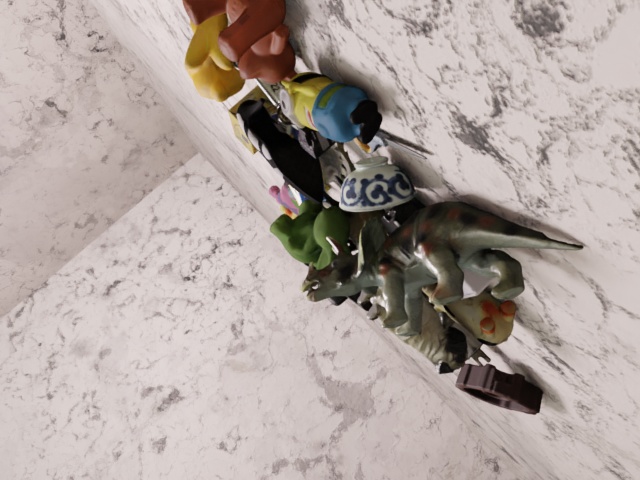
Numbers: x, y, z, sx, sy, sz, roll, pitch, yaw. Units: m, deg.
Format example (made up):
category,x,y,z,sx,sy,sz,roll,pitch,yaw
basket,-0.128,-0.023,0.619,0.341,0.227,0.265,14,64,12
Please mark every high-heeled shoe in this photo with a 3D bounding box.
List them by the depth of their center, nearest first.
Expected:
category,x,y,z,sx,sy,sz,roll,pitch,yaw
high-heeled shoe,-0.082,-0.164,1.033,0.248,0.086,0.145,62,159,-1

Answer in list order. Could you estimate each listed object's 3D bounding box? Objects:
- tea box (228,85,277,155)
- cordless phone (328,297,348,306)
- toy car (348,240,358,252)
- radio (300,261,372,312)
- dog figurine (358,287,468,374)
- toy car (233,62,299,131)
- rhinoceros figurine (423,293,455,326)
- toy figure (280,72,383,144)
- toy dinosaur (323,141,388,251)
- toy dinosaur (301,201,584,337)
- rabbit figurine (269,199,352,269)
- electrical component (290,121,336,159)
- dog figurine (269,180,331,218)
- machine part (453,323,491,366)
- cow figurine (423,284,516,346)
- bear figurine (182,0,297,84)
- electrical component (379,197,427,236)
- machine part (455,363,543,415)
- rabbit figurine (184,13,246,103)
category,x,y,z,sx,sy,sz,roll,pitch,yaw
tea box,-0.141,-0.265,1.197,0.068,0.098,0.169,47,171,2
cordless phone,0.118,0.119,1.355,0.147,0.184,0.088,45,171,21
toy car,0.045,-0.023,1.291,0.202,0.053,0.089,21,-131,-66
radio,0.062,0.080,1.275,0.230,0.073,0.131,34,-172,21
dog figurine,0.173,0.135,0.960,0.190,0.121,0.172,44,-156,-19
toy car,-0.082,-0.273,0.938,0.201,0.056,0.073,50,-163,-10
rhinoceros figurine,0.216,0.122,1.142,0.190,0.112,0.073,-122,25,-53
toy figure,0.016,-0.190,0.773,0.180,0.089,0.082,27,131,43
toy dinosaur,0.080,-0.045,1.069,0.199,0.105,0.471,49,169,17
toy dinosaur,0.153,0.016,0.753,0.131,0.405,0.192,12,-122,-42
rabbit figurine,-0.002,-0.003,1.015,0.170,0.121,0.159,-19,93,63
electrical component,0.001,-0.180,0.921,0.048,0.075,0.119,44,167,30
dog figurine,-0.037,-0.106,1.395,0.191,0.108,0.219,52,169,-26
machine part,0.283,0.190,1.209,0.243,0.079,0.079,45,172,12
cow figurine,0.259,0.114,0.963,0.195,0.085,0.127,40,163,41
bear figurine,-0.100,-0.283,0.780,0.120,0.132,0.195,49,167,13
electrical component,0.161,-0.017,0.915,0.115,0.058,0.134,49,174,2
machine part,0.383,0.317,1.153,0.179,0.056,0.179,20,161,7
rabbit figurine,-0.201,-0.348,0.972,0.162,0.122,0.173,-89,0,-52
